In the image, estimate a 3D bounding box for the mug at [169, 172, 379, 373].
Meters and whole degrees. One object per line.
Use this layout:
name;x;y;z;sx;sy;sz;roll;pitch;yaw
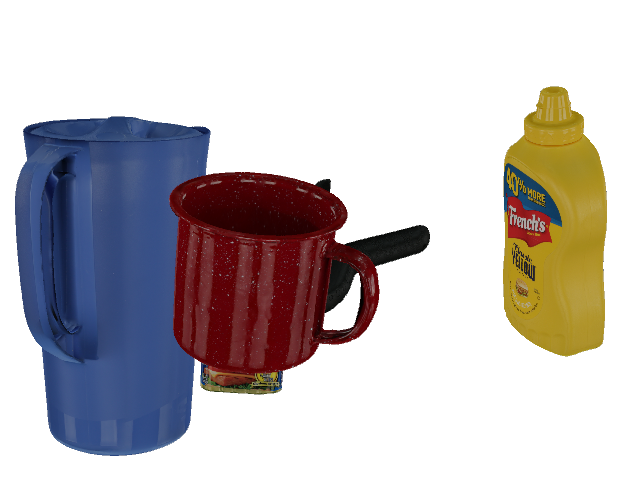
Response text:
mug;-0.025;0.020;0.564;0.117;0.081;0.093;14;24;16

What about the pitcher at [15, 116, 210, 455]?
pitcher;-0.155;0.032;0.787;0.149;0.243;0.145;-3;13;-23

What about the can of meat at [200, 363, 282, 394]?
can of meat;-0.091;0.131;1.250;0.102;0.084;0.057;4;13;-1

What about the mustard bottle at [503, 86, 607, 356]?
mustard bottle;0.168;-0.018;0.773;0.058;0.192;0.096;-13;28;-15

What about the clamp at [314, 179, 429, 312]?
clamp;-0.003;0.009;0.910;0.171;0.039;0.120;-32;46;-32
